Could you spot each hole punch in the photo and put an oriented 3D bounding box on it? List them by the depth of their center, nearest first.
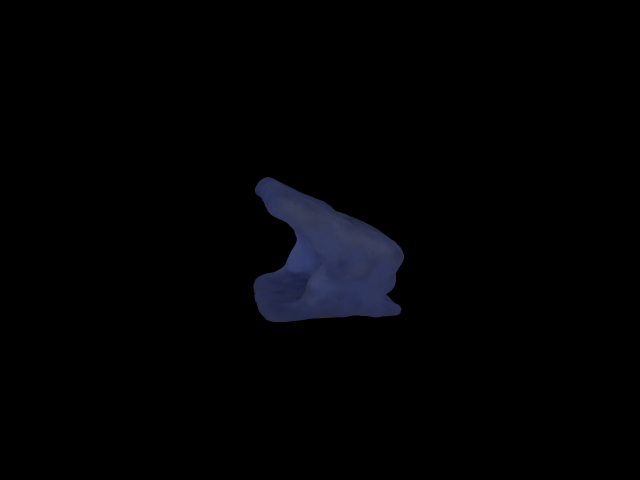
[{"bbox_3d":[0.004,0.001,0.400,0.101,0.091,0.108,-2,11,-11],"label":"hole punch"}]
